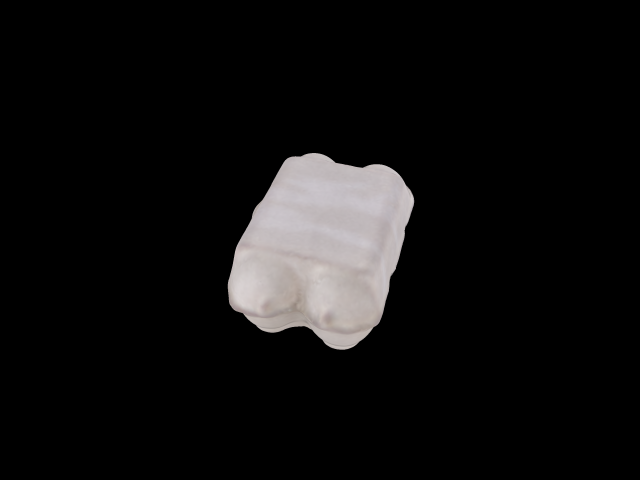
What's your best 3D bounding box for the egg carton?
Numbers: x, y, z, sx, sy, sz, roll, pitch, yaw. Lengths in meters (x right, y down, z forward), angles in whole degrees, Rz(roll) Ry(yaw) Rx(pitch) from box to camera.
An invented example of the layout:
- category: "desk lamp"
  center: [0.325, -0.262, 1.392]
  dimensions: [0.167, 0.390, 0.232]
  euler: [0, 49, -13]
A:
- category: "egg carton"
  center: [0.004, 0.001, 0.400]
  dimensions: [0.107, 0.069, 0.150]
  euler: [11, 47, 11]
